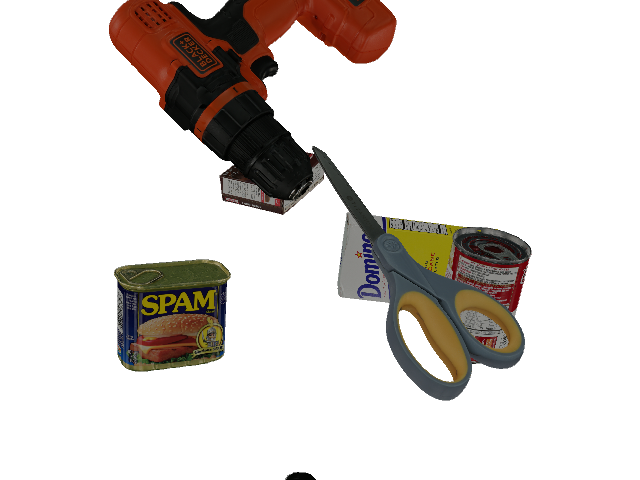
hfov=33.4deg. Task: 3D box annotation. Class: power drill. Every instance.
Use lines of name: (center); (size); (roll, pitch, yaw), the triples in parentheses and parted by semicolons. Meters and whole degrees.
power drill: (-0.030, -0.131, 0.772); (0.187, 0.184, 0.057); (-37, -11, -36)

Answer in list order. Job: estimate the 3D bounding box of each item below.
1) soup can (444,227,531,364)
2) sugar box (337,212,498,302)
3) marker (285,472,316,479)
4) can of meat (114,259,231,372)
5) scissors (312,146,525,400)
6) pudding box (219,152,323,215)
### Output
soup can: (0.138, 0.048, 0.925); (0.068, 0.102, 0.068); (7, 24, -3)
sugar box: (0.111, 0.026, 1.205); (0.176, 0.093, 0.048); (5, 22, -3)
marker: (-0.030, 0.127, 0.420); (0.020, 0.020, 0.121); (0, 19, 26)
can of meat: (-0.135, 0.068, 0.973); (0.102, 0.084, 0.057); (-4, 20, -23)
scissors: (0.062, 0.013, 0.669); (0.096, 0.202, 0.016); (2, -43, -23)
pudding box: (-0.058, -0.078, 1.319); (0.090, 0.039, 0.113); (13, 34, 23)
